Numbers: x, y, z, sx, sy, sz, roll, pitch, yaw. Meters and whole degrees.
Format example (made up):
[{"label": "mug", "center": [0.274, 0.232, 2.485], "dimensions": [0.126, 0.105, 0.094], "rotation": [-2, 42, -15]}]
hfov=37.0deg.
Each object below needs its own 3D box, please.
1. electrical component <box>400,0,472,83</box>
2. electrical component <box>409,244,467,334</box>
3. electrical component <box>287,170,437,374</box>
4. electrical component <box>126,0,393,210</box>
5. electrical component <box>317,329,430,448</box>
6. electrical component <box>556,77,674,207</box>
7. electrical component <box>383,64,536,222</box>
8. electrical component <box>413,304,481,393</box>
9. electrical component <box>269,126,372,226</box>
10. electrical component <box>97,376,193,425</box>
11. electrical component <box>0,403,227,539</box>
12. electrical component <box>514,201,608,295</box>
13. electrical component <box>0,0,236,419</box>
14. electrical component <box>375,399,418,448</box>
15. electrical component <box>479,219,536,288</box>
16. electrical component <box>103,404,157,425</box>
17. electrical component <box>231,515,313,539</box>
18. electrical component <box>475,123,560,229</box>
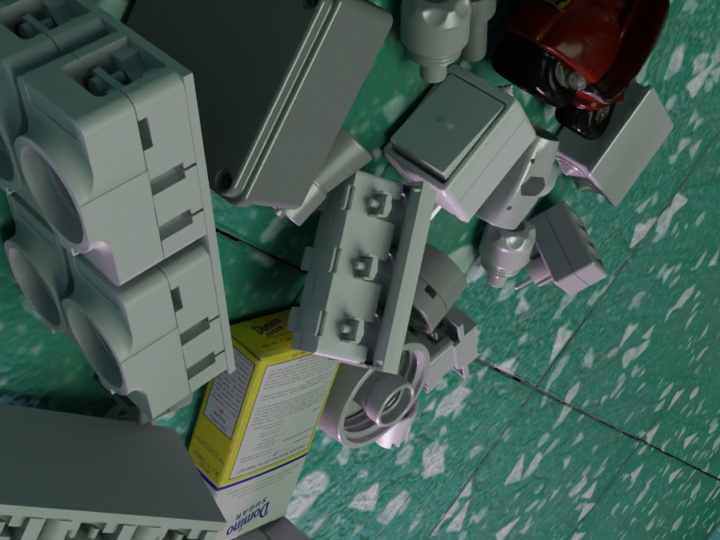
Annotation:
[{"label": "electrical component", "center": [0.046, -0.146, 0.669], "dimensions": [0.043, 0.043, 0.062], "rotation": [-35, 146, -27]}, {"label": "electrical component", "center": [0.048, 0.013, 0.821], "dimensions": [0.047, 0.055, 0.055], "rotation": [-47, 149, -16]}, {"label": "electrical component", "center": [0.000, 0.000, 0.695], "dimensions": [0.063, 0.079, 0.121], "rotation": [15, 84, -26]}, {"label": "electrical component", "center": [-0.057, -0.100, 0.514], "dimensions": [0.056, 0.109, 0.108], "rotation": [3, 119, -57]}, {"label": "electrical component", "center": [0.008, 0.088, 0.835], "dimensions": [0.108, 0.060, 0.108], "rotation": [-33, 144, -29]}, {"label": "electrical component", "center": [0.214, -0.113, 0.917], "dimensions": [0.099, 0.048, 0.100], "rotation": [-55, 149, 3]}, {"label": "electrical component", "center": [0.071, -0.094, 0.735], "dimensions": [0.096, 0.062, 0.061], "rotation": [-51, 149, -2]}, {"label": "electrical component", "center": [0.064, 0.065, 0.905], "dimensions": [0.064, 0.042, 0.081], "rotation": [-39, 146, -19]}, {"label": "electrical component", "center": [-0.030, -0.059, 0.657], "dimensions": [0.065, 0.044, 0.044], "rotation": [-47, 149, 0]}, {"label": "electrical component", "center": [-0.111, 0.043, 0.645], "dimensions": [0.077, 0.047, 0.065], "rotation": [-22, 137, -41]}, {"label": "electrical component", "center": [-0.163, 0.127, 0.581], "dimensions": [0.150, 0.089, 0.061], "rotation": [15, 110, -37]}, {"label": "electrical component", "center": [0.166, -0.010, 0.950], "dimensions": [0.077, 0.065, 0.047], "rotation": [-30, 154, 18]}, {"label": "electrical component", "center": [-0.123, -0.026, 0.504], "dimensions": [0.060, 0.105, 0.186], "rotation": [-34, 144, -28]}, {"label": "electrical component", "center": [0.028, 0.126, 0.921], "dimensions": [0.040, 0.040, 0.046], "rotation": [-34, 150, -29]}, {"label": "electrical component", "center": [0.120, -0.014, 0.899], "dimensions": [0.043, 0.043, 0.062], "rotation": [-26, 141, -37]}, {"label": "electrical component", "center": [-0.145, 0.115, 0.677], "dimensions": [0.043, 0.043, 0.081], "rotation": [-31, 143, -31]}, {"label": "electrical component", "center": [-0.075, 0.224, 0.827], "dimensions": [0.062, 0.096, 0.061], "rotation": [-20, 135, -43]}, {"label": "electrical component", "center": [0.129, -0.076, 0.848], "dimensions": [0.079, 0.043, 0.077], "rotation": [-4, 124, -51]}]
